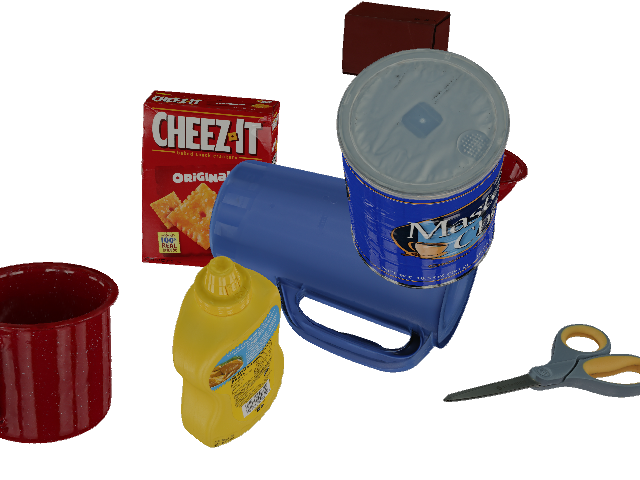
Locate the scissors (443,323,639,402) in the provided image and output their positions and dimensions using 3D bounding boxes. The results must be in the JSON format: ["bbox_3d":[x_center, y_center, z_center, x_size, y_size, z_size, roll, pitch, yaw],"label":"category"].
[{"bbox_3d":[0.179,0.100,0.874,0.201,0.016,0.096,2,30,-17],"label":"scissors"}]

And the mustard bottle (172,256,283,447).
[{"bbox_3d":[-0.069,0.075,0.804,0.058,0.096,0.192,34,-31,22],"label":"mustard bottle"}]

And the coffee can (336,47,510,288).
[{"bbox_3d":[0.066,-0.042,0.694,0.103,0.103,0.140,0,-25,5],"label":"coffee can"}]

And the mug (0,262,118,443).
[{"bbox_3d":[-0.173,0.072,0.632,0.093,0.081,0.117,12,23,22],"label":"mug"}]

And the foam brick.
[{"bbox_3d":[0.062,-0.161,0.874,0.078,0.051,0.053,11,26,17],"label":"foam brick"}]

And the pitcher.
[{"bbox_3d":[0.020,0.013,0.991,0.243,0.145,0.149,16,20,18],"label":"pitcher"}]

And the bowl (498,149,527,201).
[{"bbox_3d":[0.154,-0.074,1.232,0.162,0.055,0.162,8,25,-4],"label":"bowl"}]

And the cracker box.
[{"bbox_3d":[-0.141,-0.073,1.351,0.164,0.214,0.072,5,22,2],"label":"cracker box"}]
